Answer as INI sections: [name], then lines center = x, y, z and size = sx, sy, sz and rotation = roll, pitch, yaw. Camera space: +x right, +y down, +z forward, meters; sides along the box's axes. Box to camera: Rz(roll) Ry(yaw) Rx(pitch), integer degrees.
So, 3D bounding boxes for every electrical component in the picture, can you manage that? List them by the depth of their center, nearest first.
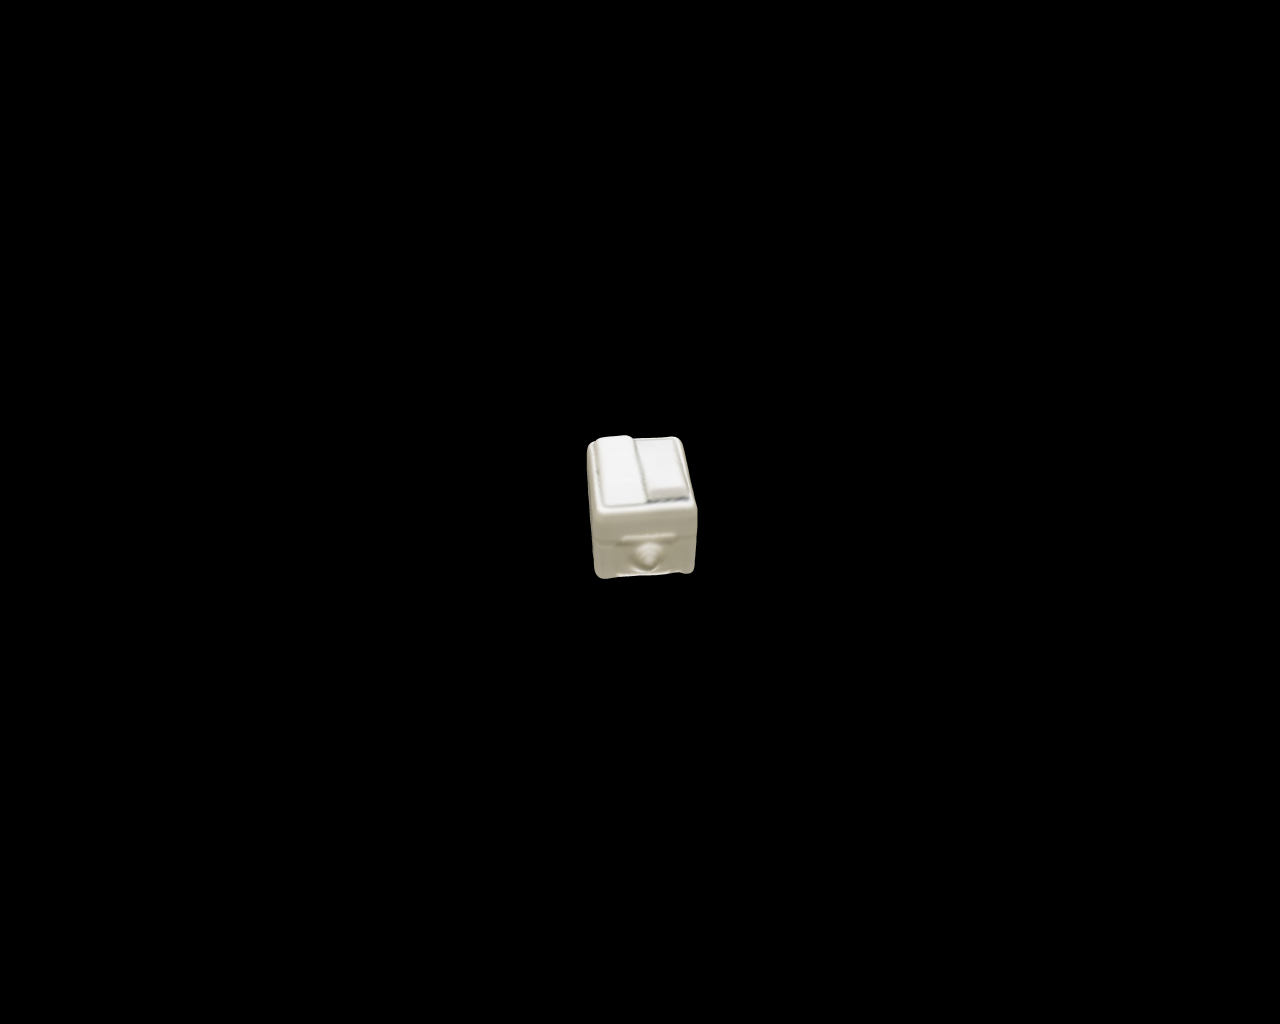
[electrical component]
center = 0.001, -0.003, 0.650
size = 0.062, 0.061, 0.096
rotation = -3, 37, -4
